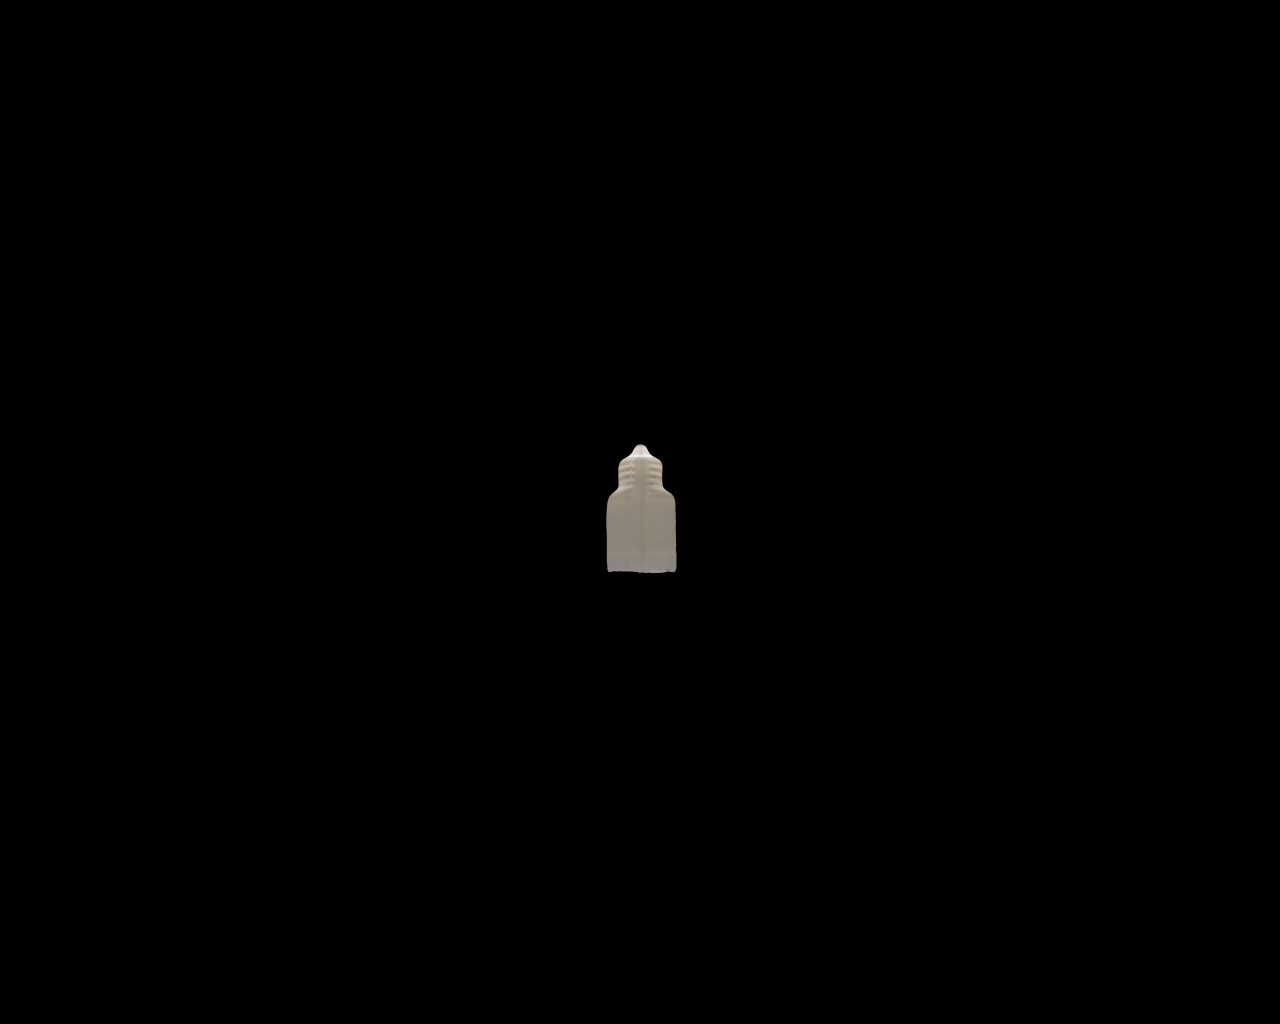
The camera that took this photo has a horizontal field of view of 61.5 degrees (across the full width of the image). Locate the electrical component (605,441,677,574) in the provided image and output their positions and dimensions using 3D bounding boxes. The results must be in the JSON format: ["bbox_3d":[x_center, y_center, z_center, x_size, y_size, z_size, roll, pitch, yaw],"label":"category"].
[{"bbox_3d":[0.001,-0.003,0.650,0.043,0.081,0.043,0,-4,0],"label":"electrical component"}]
